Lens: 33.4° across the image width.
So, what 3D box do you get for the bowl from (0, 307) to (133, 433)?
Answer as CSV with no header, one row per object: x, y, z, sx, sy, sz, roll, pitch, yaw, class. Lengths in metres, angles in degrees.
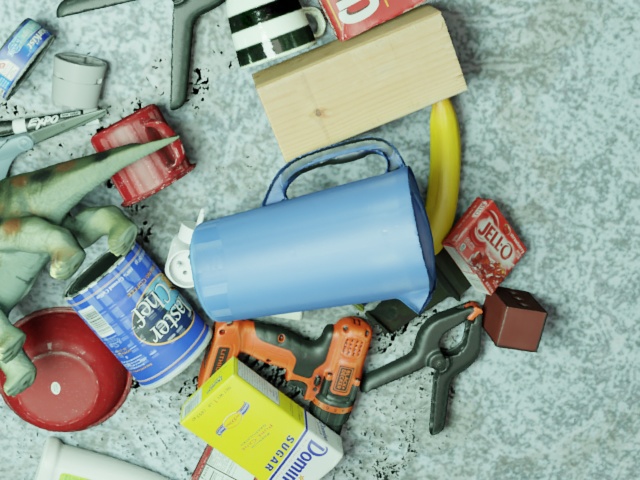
-0.299,0.161,1.232,0.162,0.055,0.162,-1,107,-5,bowl

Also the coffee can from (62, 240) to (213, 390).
-0.203,0.082,1.191,0.103,0.103,0.140,-36,107,6,coffee can

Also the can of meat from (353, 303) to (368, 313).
0.047,0.024,1.203,0.084,0.057,0.102,-42,145,5,can of meat

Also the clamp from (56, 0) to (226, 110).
-0.164,-0.265,1.122,0.164,0.036,0.210,32,100,-13,clamp

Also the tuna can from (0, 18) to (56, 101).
-0.313,-0.188,1.107,0.033,0.086,0.086,37,100,-13,tuna can

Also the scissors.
-0.323,-0.089,1.160,0.201,0.016,0.096,-6,123,-2,scissors

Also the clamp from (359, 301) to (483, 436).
0.128,0.142,1.275,0.120,0.039,0.171,23,100,-18,clamp

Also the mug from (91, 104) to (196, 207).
-0.185,-0.095,1.137,0.093,0.117,0.081,-37,105,-35,mug

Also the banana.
0.135,-0.065,1.199,0.037,0.069,0.198,10,99,20,banana

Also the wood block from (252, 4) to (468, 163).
0.040,-0.170,1.143,0.206,0.090,0.091,-22,109,1,wood block

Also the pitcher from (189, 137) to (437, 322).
-0.007,0.001,1.101,0.243,0.149,0.145,-11,127,11,pitcher

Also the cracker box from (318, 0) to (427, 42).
0.079,-0.328,1.107,0.214,0.072,0.164,-26,107,4,cracker box

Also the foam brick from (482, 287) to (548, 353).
0.225,0.092,1.248,0.053,0.078,0.051,9,105,-10,foam brick

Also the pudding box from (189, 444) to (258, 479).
-0.100,0.300,1.281,0.113,0.039,0.090,31,68,-12,pudding box

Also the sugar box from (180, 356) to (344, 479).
-0.065,0.220,1.225,0.176,0.048,0.093,40,108,-19,sugar box

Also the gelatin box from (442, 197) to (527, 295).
0.188,0.007,1.219,0.073,0.030,0.089,-49,123,-16,gelatin box

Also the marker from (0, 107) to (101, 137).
-0.301,-0.127,1.161,0.121,0.020,0.020,-8,108,-2,marker

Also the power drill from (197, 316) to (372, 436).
-0.046,0.162,1.256,0.187,0.057,0.184,13,108,-11,power drill

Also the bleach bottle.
-0.218,0.315,1.285,0.250,0.068,0.103,16,103,-13,bleach bottle
